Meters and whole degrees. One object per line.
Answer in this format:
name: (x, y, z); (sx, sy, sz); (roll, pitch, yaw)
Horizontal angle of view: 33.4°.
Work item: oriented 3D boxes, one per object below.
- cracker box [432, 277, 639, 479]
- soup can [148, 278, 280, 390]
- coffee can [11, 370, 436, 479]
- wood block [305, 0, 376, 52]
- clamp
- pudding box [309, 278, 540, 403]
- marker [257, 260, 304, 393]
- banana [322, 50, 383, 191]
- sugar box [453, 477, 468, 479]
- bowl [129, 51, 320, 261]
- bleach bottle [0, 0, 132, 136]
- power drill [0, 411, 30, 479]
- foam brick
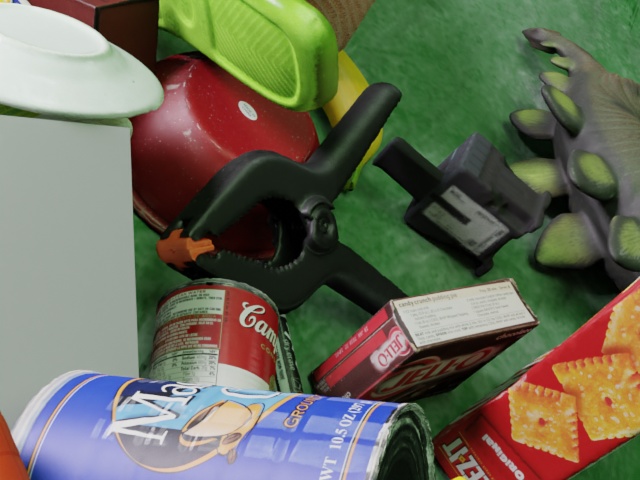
cracker box: (0.185, 0.071, 0.639); (0.163, 0.214, 0.072); (-22, 71, -45)
soup can: (-0.057, 0.080, 0.553); (0.068, 0.069, 0.102); (22, 47, -23)
coffee can: (-0.036, 0.106, 0.403); (0.140, 0.103, 0.102); (2, 41, 19)
wood block: (-0.016, -0.238, 0.780); (0.090, 0.091, 0.206); (20, 33, -25)
clamp: (-0.004, 0.001, 0.635); (0.209, 0.036, 0.164); (-21, 100, -46)
pudding box: (0.062, 0.065, 0.640); (0.113, 0.090, 0.039); (-9, 64, -42)
marker: (-0.024, 0.065, 0.627); (0.020, 0.020, 0.121); (8, 54, -33)
banana: (-0.012, -0.128, 0.772); (0.069, 0.037, 0.198); (-27, 77, -48)
sugar box: (0.004, 0.180, 0.465); (0.176, 0.048, 0.093); (-18, 94, -10)
bowl: (-0.056, -0.066, 0.678); (0.162, 0.055, 0.162); (20, 48, -24)
bleach bottle: (-0.219, -0.127, 0.597); (0.251, 0.068, 0.102); (49, 43, 9)
power drill: (-0.151, 0.164, 0.341); (0.184, 0.187, 0.057); (62, 4, 19)
foam brick: (-0.142, -0.130, 0.641); (0.078, 0.051, 0.052); (27, 34, 29)
